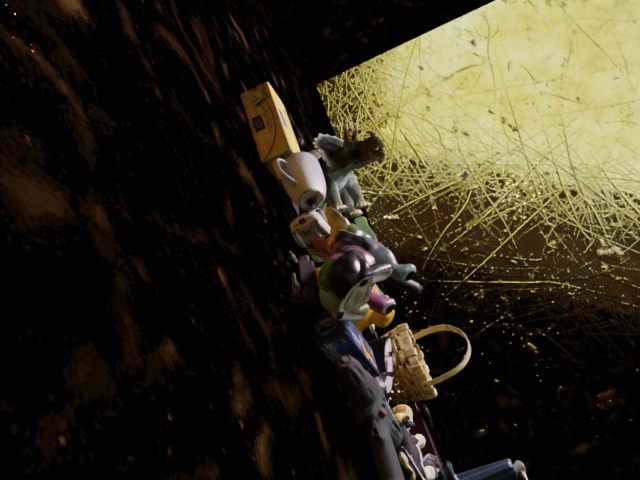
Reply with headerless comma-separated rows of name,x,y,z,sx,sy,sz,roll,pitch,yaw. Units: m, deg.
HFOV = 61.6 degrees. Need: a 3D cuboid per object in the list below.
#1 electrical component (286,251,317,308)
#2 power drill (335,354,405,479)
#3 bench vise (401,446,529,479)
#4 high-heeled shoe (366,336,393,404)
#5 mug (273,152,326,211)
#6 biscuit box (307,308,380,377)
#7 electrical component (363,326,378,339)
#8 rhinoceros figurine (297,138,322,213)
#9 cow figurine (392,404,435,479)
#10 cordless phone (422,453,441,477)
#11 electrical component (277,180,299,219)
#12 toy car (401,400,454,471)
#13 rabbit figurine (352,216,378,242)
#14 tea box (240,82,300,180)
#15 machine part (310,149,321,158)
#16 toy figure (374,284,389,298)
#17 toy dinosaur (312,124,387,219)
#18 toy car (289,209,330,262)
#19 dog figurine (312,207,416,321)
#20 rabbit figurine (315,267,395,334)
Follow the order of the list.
electrical component,-0.030,0.065,0.871,0.102,0.045,0.078,-100,-168,-45
power drill,0.088,0.318,0.857,0.231,0.086,0.207,62,3,-42
bench vise,0.262,0.453,0.983,0.129,0.241,0.223,-111,177,-48
high-heeled shoe,0.122,0.281,1.116,0.248,0.086,0.145,21,53,-74
mug,-0.036,-0.112,1.014,0.109,0.081,0.107,30,25,-39
biscuit box,0.045,0.187,0.939,0.202,0.059,0.063,56,15,-50
electrical component,0.089,0.188,1.227,0.075,0.048,0.119,-101,165,-51
rhinoceros figurine,-0.049,-0.139,1.184,0.112,0.073,0.190,73,0,-46
cow figurine,0.172,0.416,1.100,0.098,0.068,0.167,42,27,-51
cordless phone,0.210,0.481,1.185,0.184,0.089,0.146,59,6,24
electrical component,-0.060,-0.075,1.089,0.063,0.021,0.093,-97,161,-61
toy car,0.246,0.486,1.281,0.202,0.089,0.053,68,9,17
rabbit figurine,0.109,0.042,1.434,0.159,0.121,0.170,43,-22,19
tea box,-0.096,-0.222,1.097,0.098,0.068,0.169,44,26,-68
machine part,0.009,-0.169,1.531,0.079,0.079,0.243,54,16,-54
toy figure,0.087,0.106,1.178,0.154,0.064,0.058,31,52,-3
toy dinosaur,0.028,-0.139,1.302,0.405,0.131,0.192,143,-69,-70
toy car,-0.002,-0.003,1.085,0.056,0.073,0.201,67,9,26
dog figurine,0.039,0.030,0.906,0.191,0.108,0.219,-2,33,-38
rabbit figurine,0.055,0.106,1.011,0.162,0.122,0.173,66,8,22
